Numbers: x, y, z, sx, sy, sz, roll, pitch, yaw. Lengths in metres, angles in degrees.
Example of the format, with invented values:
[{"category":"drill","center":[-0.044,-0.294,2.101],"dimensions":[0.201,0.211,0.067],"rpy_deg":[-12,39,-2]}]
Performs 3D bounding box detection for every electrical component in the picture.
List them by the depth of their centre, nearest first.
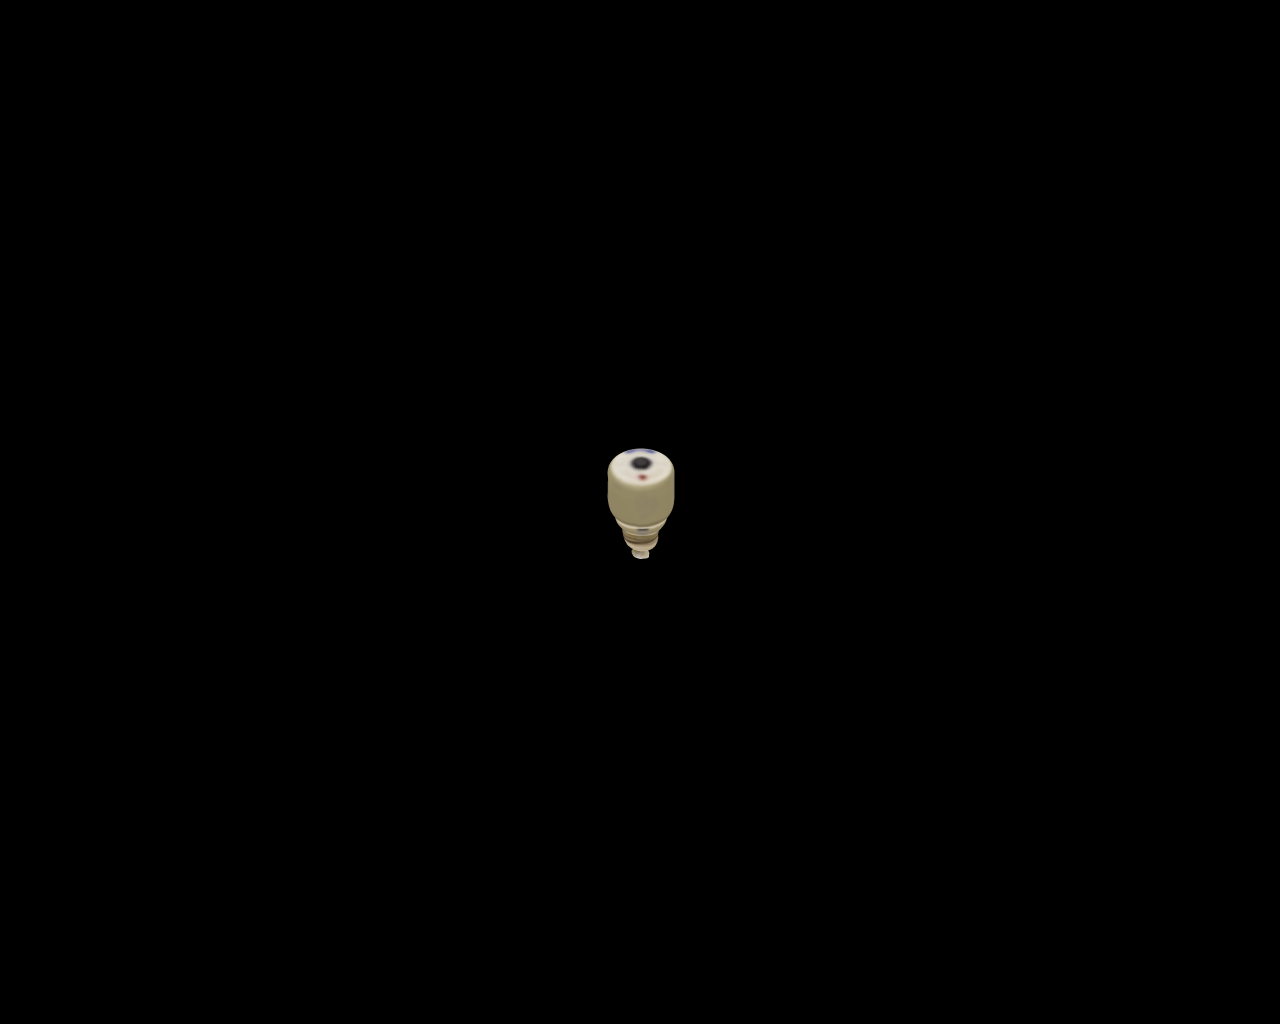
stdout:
[{"category":"electrical component","center":[0.001,-0.003,0.650],"dimensions":[0.040,0.078,0.040],"rpy_deg":[0,40,0]}]
